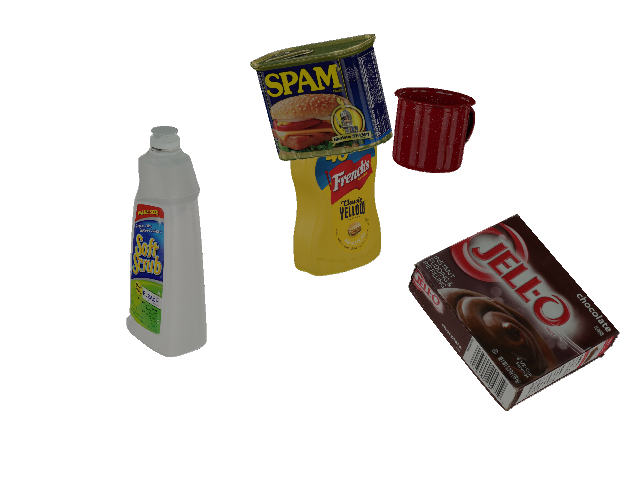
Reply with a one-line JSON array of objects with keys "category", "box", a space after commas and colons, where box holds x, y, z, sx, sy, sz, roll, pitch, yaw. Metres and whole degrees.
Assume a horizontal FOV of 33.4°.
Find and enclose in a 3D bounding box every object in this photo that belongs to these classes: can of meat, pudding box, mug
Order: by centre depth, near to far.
[{"category": "pudding box", "box": [0.128, 0.046, 0.715, 0.089, 0.113, 0.039, -25, -26, -23]}, {"category": "can of meat", "box": [0.003, -0.114, 0.864, 0.102, 0.084, 0.057, -3, 21, 31]}, {"category": "mug", "box": [0.136, -0.129, 1.240, 0.117, 0.081, 0.093, -13, 27, -42]}]

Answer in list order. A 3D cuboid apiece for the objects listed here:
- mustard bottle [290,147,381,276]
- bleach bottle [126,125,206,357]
[{"category": "mustard bottle", "box": [0.015, -0.067, 1.050, 0.096, 0.192, 0.058, -16, 22, -36]}, {"category": "bleach bottle", "box": [-0.170, -0.004, 1.159, 0.067, 0.251, 0.103, -18, 32, -35]}]
